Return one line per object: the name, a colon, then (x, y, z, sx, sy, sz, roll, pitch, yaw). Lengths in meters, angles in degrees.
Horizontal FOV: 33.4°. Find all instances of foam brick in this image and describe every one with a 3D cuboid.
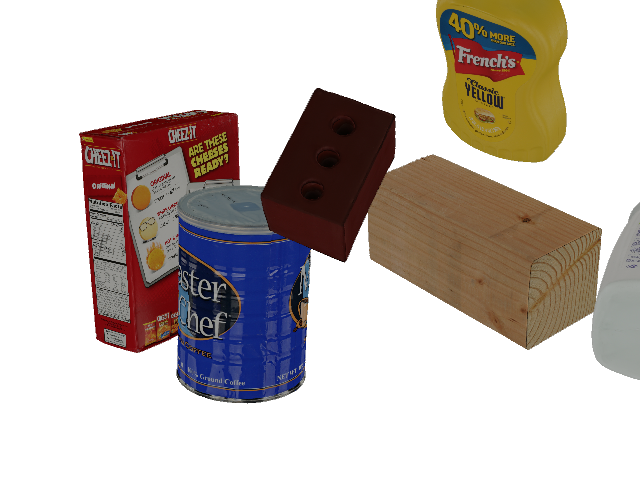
foam brick: (0.006, -0.038, 0.624, 0.053, 0.078, 0.051, 21, -19, 12)

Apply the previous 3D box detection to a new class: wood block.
wood block: (0.143, 0.003, 0.977, 0.090, 0.090, 0.206, -23, 35, -31)

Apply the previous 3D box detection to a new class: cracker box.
cracker box: (-0.156, -0.014, 1.077, 0.072, 0.214, 0.163, 10, 19, 35)

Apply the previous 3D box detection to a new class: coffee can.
coffee can: (-0.059, 0.039, 0.818, 0.103, 0.140, 0.103, 3, 19, -1)

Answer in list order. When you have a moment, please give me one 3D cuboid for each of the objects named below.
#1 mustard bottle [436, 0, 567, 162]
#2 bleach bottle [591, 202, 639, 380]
mustard bottle: (0.130, -0.144, 0.770, 0.096, 0.058, 0.191, 28, -28, 29)
bleach bottle: (0.250, 0.017, 0.719, 0.103, 0.068, 0.250, 9, 22, 21)
